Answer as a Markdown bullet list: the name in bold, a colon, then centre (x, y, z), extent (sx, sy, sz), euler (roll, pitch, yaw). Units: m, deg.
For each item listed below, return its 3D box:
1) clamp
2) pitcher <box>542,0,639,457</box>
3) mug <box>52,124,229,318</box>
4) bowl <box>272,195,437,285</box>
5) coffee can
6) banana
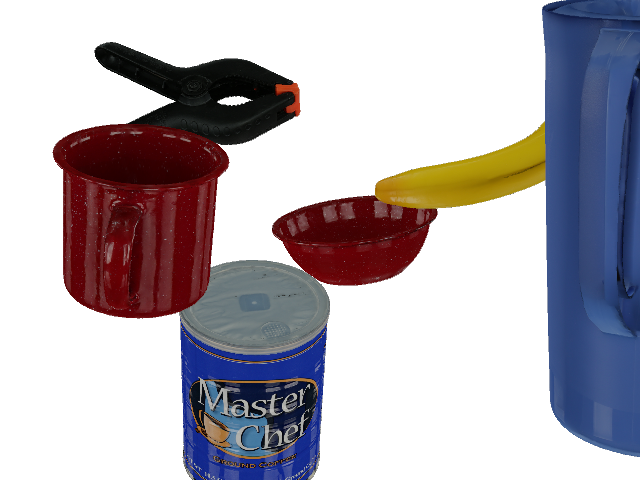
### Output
- **clamp**: centre (-0.104, -0.116, 0.838), extent (0.171, 0.120, 0.039), euler (-7, -28, -8)
- **pitcher**: centre (0.177, -0.008, 0.569), extent (0.149, 0.243, 0.145), euler (-5, 18, -12)
- **mug**: centre (-0.099, -0.005, 0.575), extent (0.093, 0.081, 0.117), euler (5, 25, -4)
- **bowl**: centre (0.036, 0.003, 1.038), extent (0.162, 0.055, 0.162), euler (-7, 17, 2)
- **coffee can**: centre (-0.048, 0.099, 0.756), extent (0.103, 0.140, 0.103), euler (2, 32, -2)
- **banana**: centre (0.139, -0.059, 0.847), extent (0.197, 0.037, 0.070), euler (-24, 28, -26)
